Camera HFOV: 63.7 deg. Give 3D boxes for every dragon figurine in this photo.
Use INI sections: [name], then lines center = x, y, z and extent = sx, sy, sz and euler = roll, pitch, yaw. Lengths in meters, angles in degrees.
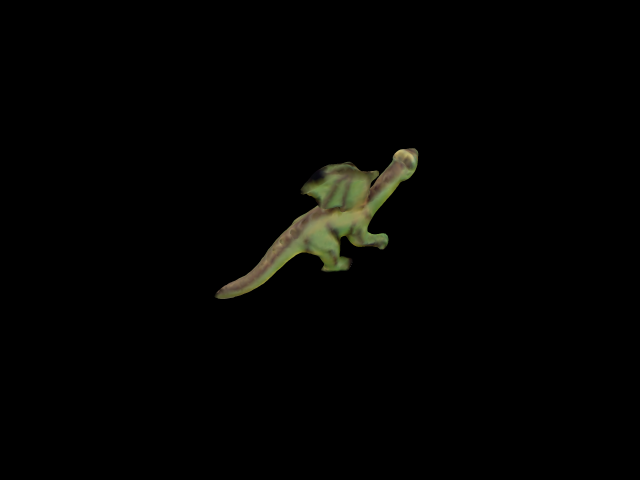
[dragon figurine]
center = 0.003, -0.043, 0.850
extent = 0.413, 0.124, 0.237
euler = -28, -32, -19
